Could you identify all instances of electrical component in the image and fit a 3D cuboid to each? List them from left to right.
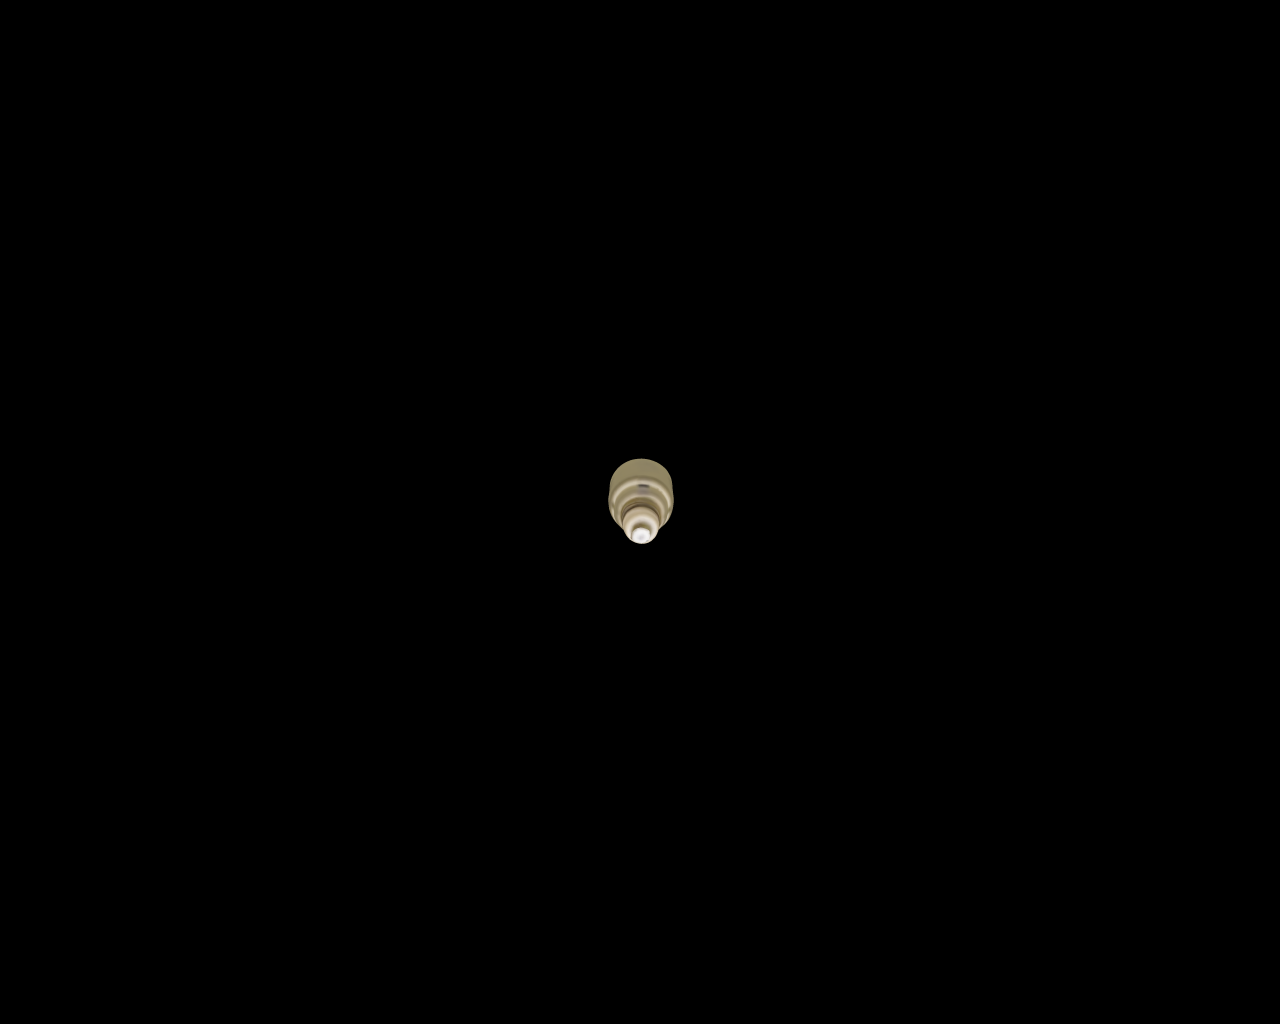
[{"bbox_3d":[0.001,-0.003,0.650,0.040,0.040,0.078,0,27,0],"label":"electrical component"}]
